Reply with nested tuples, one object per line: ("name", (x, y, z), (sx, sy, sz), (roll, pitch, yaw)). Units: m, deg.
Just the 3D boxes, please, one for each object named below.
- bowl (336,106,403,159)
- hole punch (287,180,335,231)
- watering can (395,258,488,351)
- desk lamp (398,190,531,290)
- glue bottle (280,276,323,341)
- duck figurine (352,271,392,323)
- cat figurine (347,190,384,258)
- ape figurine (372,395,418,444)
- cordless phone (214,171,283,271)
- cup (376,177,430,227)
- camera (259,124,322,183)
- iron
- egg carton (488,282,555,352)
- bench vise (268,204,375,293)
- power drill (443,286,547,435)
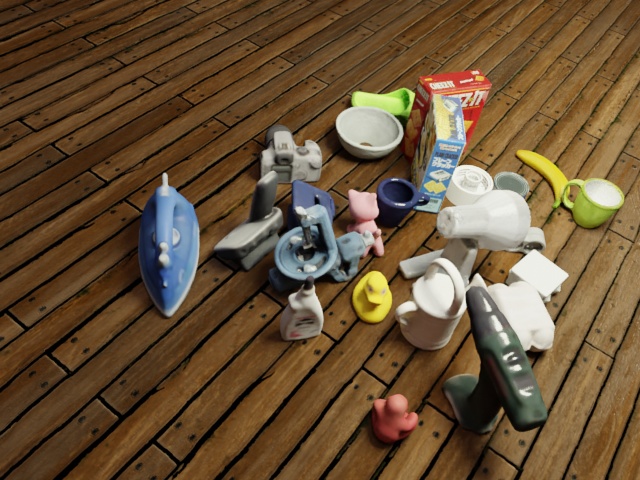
("bowl", (0.116, -0.251, 1.406), (0.167, 0.075, 0.167), (4, 49, -5))
("hole punch", (-0.017, -0.068, 1.219), (0.101, 0.091, 0.108), (2, 50, -7))
("watering can", (0.220, 0.106, 1.040), (0.173, 0.194, 0.100), (-33, 61, -31))
("desk lamp", (0.283, 0.005, 1.123), (0.204, 0.213, 0.117), (-15, 54, -20))
("glue bottle", (-0.028, 0.117, 1.005), (0.078, 0.173, 0.037), (-10, 52, -16))
("duck figurine", (0.105, 0.096, 1.101), (0.077, 0.086, 0.104), (9, 49, -1))
("cat figurine", (0.098, -0.044, 1.199), (0.067, 0.118, 0.127), (-9, 52, -16))
("ape figurine", (0.122, 0.286, 0.939), (0.077, 0.092, 0.076), (37, 54, 21))
("cordless phone", (-0.136, -0.045, 1.118), (0.094, 0.185, 0.148), (30, 52, 17))
("cup", (0.174, -0.074, 1.251), (0.118, 0.095, 0.091), (5, 49, -4))
("camera", (-0.073, -0.210, 1.325), (0.143, 0.101, 0.136), (-3, 50, -11))
("iron", (-0.289, 0.002, 1.083), (0.119, 0.141, 0.258), (-3, 50, -11))
("egg carton", (0.384, 0.149, 1.110), (0.107, 0.069, 0.150), (-4, 51, -12))
("bench vise", (0.002, -0.004, 1.082), (0.208, 0.220, 0.121), (-30, 60, -29))
("power drill", (0.275, 0.219, 0.942), (0.076, 0.208, 0.229), (-12, 53, -18))
